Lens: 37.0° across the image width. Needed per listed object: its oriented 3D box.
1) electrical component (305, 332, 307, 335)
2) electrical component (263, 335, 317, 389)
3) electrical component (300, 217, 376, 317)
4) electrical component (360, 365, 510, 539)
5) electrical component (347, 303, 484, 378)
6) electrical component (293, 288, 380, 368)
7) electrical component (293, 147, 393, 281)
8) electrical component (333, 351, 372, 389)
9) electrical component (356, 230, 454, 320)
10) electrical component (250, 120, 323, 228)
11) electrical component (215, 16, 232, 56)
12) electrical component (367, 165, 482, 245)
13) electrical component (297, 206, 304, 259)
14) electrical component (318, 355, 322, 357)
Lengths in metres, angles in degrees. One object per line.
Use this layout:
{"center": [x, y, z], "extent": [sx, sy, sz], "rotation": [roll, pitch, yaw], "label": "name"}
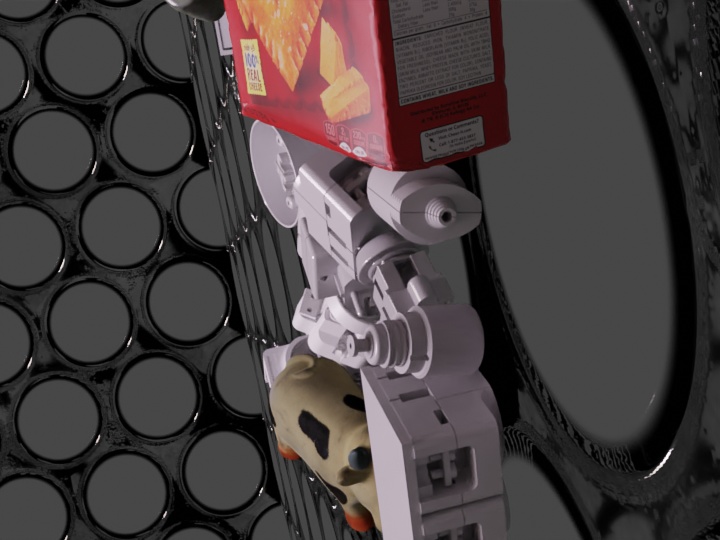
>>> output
{"center": [-0.033, 0.045, 1.050], "extent": [0.046, 0.040, 0.040], "rotation": [99, 158, -50], "label": "electrical component"}
{"center": [-0.043, 0.096, 1.017], "extent": [0.055, 0.089, 0.050], "rotation": [94, 161, -57], "label": "electrical component"}
{"center": [0.000, 0.000, 0.734], "extent": [0.047, 0.066, 0.076], "rotation": [90, 164, -50], "label": "electrical component"}
{"center": [0.049, 0.134, 0.630], "extent": [0.089, 0.062, 0.150], "rotation": [-123, 23, -63], "label": "electrical component"}
{"center": [0.031, 0.039, 0.590], "extent": [0.040, 0.078, 0.040], "rotation": [178, 90, -69], "label": "electrical component"}
{"center": [-0.003, 0.032, 0.787], "extent": [0.057, 0.078, 0.058], "rotation": [123, 165, -51], "label": "electrical component"}
{"center": [-0.004, -0.044, 0.676], "extent": [0.055, 0.050, 0.089], "rotation": [46, 164, 20], "label": "electrical component"}
{"center": [-0.001, 0.071, 0.889], "extent": [0.043, 0.043, 0.081], "rotation": [-161, 59, -78], "label": "electrical component"}
{"center": [0.027, 0.009, 0.658], "extent": [0.066, 0.048, 0.055], "rotation": [96, 152, -61], "label": "electrical component"}
{"center": [-0.057, -0.089, 0.951], "extent": [0.099, 0.064, 0.099], "rotation": [168, 90, -80], "label": "electrical component"}
{"center": [-0.091, -0.255, 0.938], "extent": [0.063, 0.079, 0.121], "rotation": [-68, -29, -67], "label": "electrical component"}
{"center": [0.034, -0.036, 0.567], "extent": [0.081, 0.043, 0.043], "rotation": [-131, 31, -70], "label": "electrical component"}
{"center": [-0.023, -0.037, 0.858], "extent": [0.055, 0.055, 0.047], "rotation": [-116, 21, -54], "label": "electrical component"}
{"center": [-0.018, 0.101, 0.953], "extent": [0.047, 0.066, 0.076], "rotation": [91, 164, -51], "label": "electrical component"}
